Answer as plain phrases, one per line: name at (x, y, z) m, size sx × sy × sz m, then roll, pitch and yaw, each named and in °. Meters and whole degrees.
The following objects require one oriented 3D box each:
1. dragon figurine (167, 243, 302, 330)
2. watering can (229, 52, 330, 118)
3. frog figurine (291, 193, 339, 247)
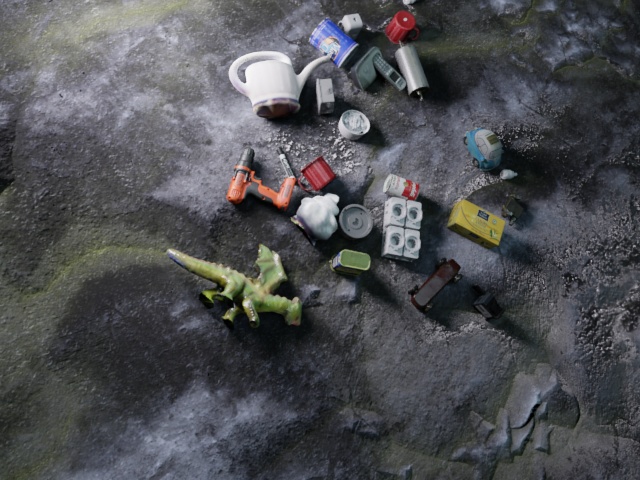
dragon figurine at (-0.210, 0.108, 1.462) m, size 0.410 × 0.120 × 0.247 m, roll 46°, pitch 51°, yaw -1°
watering can at (-0.112, -0.504, 1.650) m, size 0.349 × 0.103 × 0.226 m, roll -8°, pitch 78°, yaw -18°
frog figurine at (0.005, -0.078, 1.554) m, size 0.160 × 0.120 × 0.139 m, roll -41°, pitch 70°, yaw -11°
